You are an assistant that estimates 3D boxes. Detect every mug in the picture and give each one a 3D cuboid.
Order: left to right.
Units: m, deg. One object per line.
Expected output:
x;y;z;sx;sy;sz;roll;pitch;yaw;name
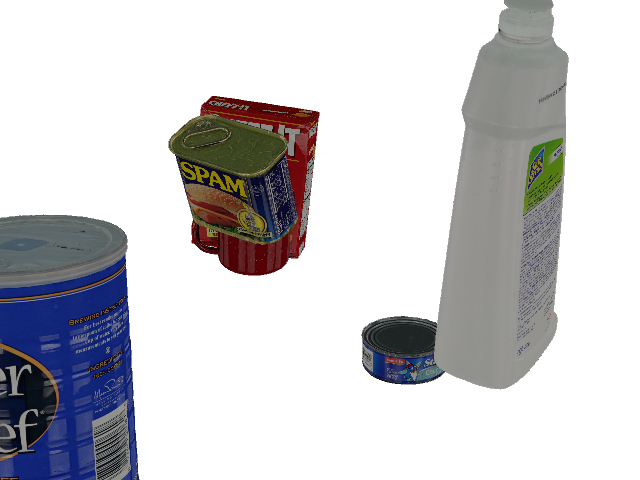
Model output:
-0.086;-0.012;1.194;0.117;0.081;0.093;-6;30;-15;mug

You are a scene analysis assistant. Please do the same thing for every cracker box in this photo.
-0.097;-0.090;1.554;0.164;0.214;0.072;9;22;7;cracker box

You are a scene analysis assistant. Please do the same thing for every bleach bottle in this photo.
0.121;-0.032;0.676;0.068;0.251;0.102;18;36;26;bleach bottle

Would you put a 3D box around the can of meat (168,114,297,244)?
-0.072;-0.050;0.909;0.102;0.084;0.057;19;49;28;can of meat

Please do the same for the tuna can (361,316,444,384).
0.083;0.107;1.042;0.086;0.034;0.086;0;21;0;tuna can

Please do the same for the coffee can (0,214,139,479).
-0.146;0.067;0.542;0.103;0.140;0.103;0;16;0;coffee can
